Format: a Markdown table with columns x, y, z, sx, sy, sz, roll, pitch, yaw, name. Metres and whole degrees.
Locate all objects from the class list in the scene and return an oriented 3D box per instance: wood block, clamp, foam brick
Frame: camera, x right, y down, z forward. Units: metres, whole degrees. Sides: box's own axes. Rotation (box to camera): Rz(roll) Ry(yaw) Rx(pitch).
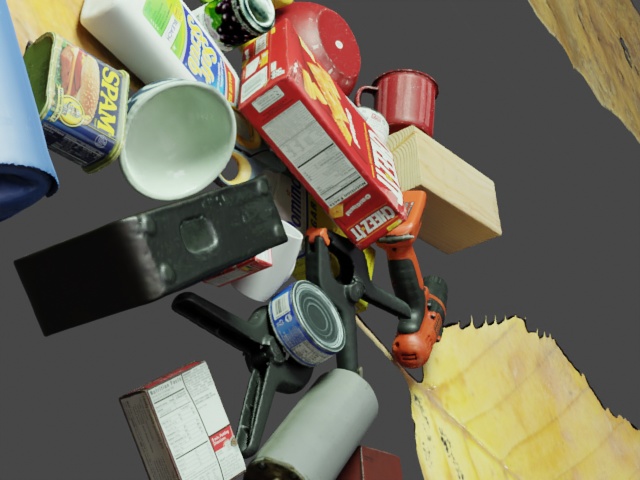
| x | y | z | sx | sy | sz | roll | pitch | yaw | name |
| --- | --- | --- | --- | --- | --- | --- | --- | --- | --- |
| 0.149 | -0.063 | 1.428 | 0.205 | 0.091 | 0.090 | 26 | 51 | -47 | wood block |
| -0.055 | 0.125 | 1.063 | 0.209 | 0.036 | 0.164 | 0 | 68 | -59 | clamp |
| 0.027 | 0.065 | 1.159 | 0.171 | 0.039 | 0.120 | 51 | 54 | -25 | clamp |
| 0.046 | 0.253 | 1.131 | 0.078 | 0.051 | 0.053 | 28 | 49 | -46 | foam brick |

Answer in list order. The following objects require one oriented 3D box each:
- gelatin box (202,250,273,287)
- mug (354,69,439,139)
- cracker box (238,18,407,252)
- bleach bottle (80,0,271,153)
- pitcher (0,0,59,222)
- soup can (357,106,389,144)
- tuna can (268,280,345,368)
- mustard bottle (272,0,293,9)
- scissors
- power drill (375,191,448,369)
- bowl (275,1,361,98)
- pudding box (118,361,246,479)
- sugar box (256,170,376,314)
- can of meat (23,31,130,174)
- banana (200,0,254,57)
| x | y | z | sx | sy | sz | roll | pitch | yaw | name |
| --- | --- | --- | --- | --- | --- | --- | --- | --- | --- |
| -0.086 | -0.006 | 1.061 | 0.030 | 0.073 | 0.089 | 22 | 55 | -48 | gelatin box |
| 0.101 | -0.173 | 1.435 | 0.117 | 0.093 | 0.081 | 14 | 61 | -16 | mug |
| 0.004 | -0.116 | 1.153 | 0.213 | 0.072 | 0.164 | 48 | 19 | -25 | cracker box |
| -0.133 | -0.177 | 1.101 | 0.250 | 0.068 | 0.102 | 45 | 40 | -37 | bleach bottle |
| -0.289 | -0.135 | 0.784 | 0.144 | 0.149 | 0.243 | -12 | 75 | -15 | pitcher |
| 0.047 | -0.109 | 1.323 | 0.068 | 0.069 | 0.102 | 47 | 38 | -31 | soup can |
| -0.013 | 0.085 | 1.092 | 0.086 | 0.034 | 0.086 | 41 | 29 | -30 | tuna can |
| -0.090 | -0.323 | 1.222 | 0.191 | 0.058 | 0.096 | -13 | 93 | -67 | mustard bottle |
| -0.055 | -0.068 | 1.121 | 0.201 | 0.016 | 0.096 | 42 | 55 | -41 | scissors |
| 0.116 | 0.038 | 1.310 | 0.184 | 0.057 | 0.187 | -62 | 142 | -59 | power drill |
| 0.003 | -0.238 | 1.344 | 0.161 | 0.055 | 0.162 | 32 | 48 | -44 | bowl |
| -0.120 | 0.173 | 0.942 | 0.089 | 0.039 | 0.113 | -21 | 88 | -57 | pudding box |
| -0.008 | 0.002 | 1.200 | 0.176 | 0.048 | 0.093 | 45 | 40 | -35 | sugar box |
| -0.221 | -0.122 | 0.944 | 0.083 | 0.058 | 0.102 | 29 | 49 | -42 | can of meat |
| -0.074 | -0.199 | 1.229 | 0.069 | 0.037 | 0.198 | -36 | 102 | -39 | banana |
